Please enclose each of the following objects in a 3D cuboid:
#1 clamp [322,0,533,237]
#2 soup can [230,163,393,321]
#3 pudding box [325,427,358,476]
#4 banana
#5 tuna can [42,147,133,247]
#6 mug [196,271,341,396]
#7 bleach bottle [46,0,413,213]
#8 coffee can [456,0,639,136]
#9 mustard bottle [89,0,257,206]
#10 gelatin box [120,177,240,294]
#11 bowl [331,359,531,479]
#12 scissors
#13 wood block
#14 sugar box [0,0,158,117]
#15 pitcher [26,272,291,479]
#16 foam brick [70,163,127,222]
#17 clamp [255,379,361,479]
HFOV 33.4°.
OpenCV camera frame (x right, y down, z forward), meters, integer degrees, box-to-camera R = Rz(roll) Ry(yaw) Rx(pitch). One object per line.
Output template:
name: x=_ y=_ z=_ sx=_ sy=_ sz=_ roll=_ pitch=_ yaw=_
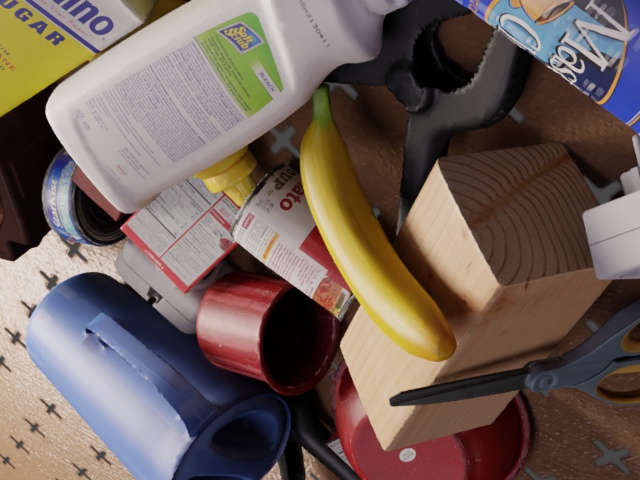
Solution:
clamp: x=0.064 y=-0.085 z=0.638 sx=0.210 sy=0.036 sz=0.164 roll=-28 pitch=98 yaw=49
soup can: x=-0.005 y=0.001 z=0.762 sx=0.102 sy=0.068 sz=0.069 roll=37 pitch=142 yaw=8
pudding box: x=0.071 y=0.186 z=0.899 sx=0.113 sy=0.039 sz=0.090 roll=47 pitch=141 yaw=-3
banana: x=0.026 y=0.000 z=0.637 sx=0.069 sy=0.037 sz=0.198 roll=86 pitch=160 yaw=-60
tuna can: x=-0.181 y=-0.038 z=0.863 sx=0.034 sy=0.086 sz=0.086 roll=10 pitch=132 yaw=32
mug: x=-0.036 y=0.073 z=0.854 sx=0.082 sy=0.093 sz=0.117 roll=9 pitch=168 yaw=42
bleach bottle: x=-0.049 y=-0.100 z=0.644 sx=0.251 sy=0.068 sz=0.102 roll=-19 pitch=119 yaw=34
coffee can: x=0.128 y=-0.127 z=0.493 sx=0.140 sy=0.102 sz=0.103 roll=38 pitch=142 yaw=6
mustard bottle: x=-0.101 y=-0.105 z=0.750 sx=0.096 sy=0.058 sz=0.191 roll=-15 pitch=116 yaw=42
gelatin box: x=-0.098 y=-0.014 z=0.828 sx=0.089 sy=0.030 sz=0.073 roll=-42 pitch=96 yaw=19
bowl: x=0.075 y=0.150 z=0.809 sx=0.162 sy=0.055 sz=0.162 roll=10 pitch=118 yaw=19
scissors: x=0.146 y=0.067 z=0.638 sx=0.016 sy=0.201 sz=0.096 roll=-114 pitch=37 yaw=-49
wood block: x=0.093 y=0.042 z=0.674 sx=0.206 sy=0.090 sz=0.090 roll=113 pitch=141 yaw=-51
sugar box: x=-0.198 y=-0.143 z=0.686 sx=0.177 sy=0.048 sz=0.093 roll=-24 pitch=120 yaw=32
pitcher: x=-0.153 y=0.122 z=0.930 sx=0.243 sy=0.144 sz=0.149 roll=34 pitch=115 yaw=33
foam brick: x=-0.141 y=-0.064 z=0.810 sx=0.053 sy=0.078 sz=0.051 roll=43 pitch=144 yaw=2
clamp: x=-0.031 y=0.170 z=0.973 sx=0.120 sy=0.039 sz=0.171 roll=-28 pitch=100 yaw=46
